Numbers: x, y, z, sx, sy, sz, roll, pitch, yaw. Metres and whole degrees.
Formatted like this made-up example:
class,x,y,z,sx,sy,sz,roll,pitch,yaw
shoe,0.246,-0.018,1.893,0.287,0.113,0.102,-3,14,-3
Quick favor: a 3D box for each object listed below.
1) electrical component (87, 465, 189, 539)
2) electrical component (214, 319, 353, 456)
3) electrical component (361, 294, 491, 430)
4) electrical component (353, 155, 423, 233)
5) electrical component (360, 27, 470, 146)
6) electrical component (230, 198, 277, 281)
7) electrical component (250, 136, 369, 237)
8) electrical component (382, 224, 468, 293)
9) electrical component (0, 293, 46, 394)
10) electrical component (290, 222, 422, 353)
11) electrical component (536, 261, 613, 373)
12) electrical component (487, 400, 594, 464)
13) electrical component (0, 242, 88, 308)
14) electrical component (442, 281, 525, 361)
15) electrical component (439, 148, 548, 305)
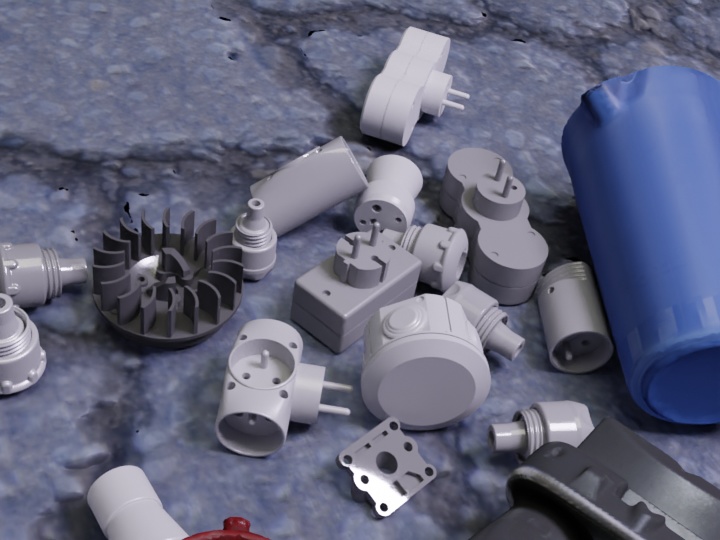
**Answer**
class,x,y,z,sx,sy,sz,roll,pitch,yaw
electrical component,-0.123,0.140,0.590,0.044,0.044,0.065,-18,46,-27
electrical component,-0.044,0.075,0.669,0.079,0.044,0.077,9,43,-1
electrical component,0.040,0.059,0.678,0.080,0.080,0.051,4,39,-7
electrical component,0.021,-0.054,0.817,0.045,0.045,0.055,14,44,4
electrical component,0.057,-0.154,0.922,0.074,0.052,0.138,19,43,8
electrical component,-0.075,-0.024,0.753,0.035,0.061,0.035,6,43,-5
electrical component,-0.037,-0.064,0.807,0.077,0.044,0.079,-28,7,6
electrical component,0.045,-0.013,0.781,0.062,0.048,0.048,17,43,17
electrical component,-0.218,0.042,0.656,0.048,0.062,0.048,5,44,-5
electrical component,0.000,0.000,0.733,0.047,0.075,0.083,35,49,24
electrical component,0.149,0.028,0.757,0.043,0.043,0.081,4,43,-7
electrical component,0.112,0.104,0.671,0.062,0.043,0.043,-1,44,-11
electrical component,-0.213,0.003,0.712,0.062,0.048,0.048,-6,45,-26
electrical component,0.082,0.039,0.733,0.062,0.043,0.043,32,47,20
electrical component,0.101,-0.048,0.805,0.052,0.073,0.138,-2,45,-14
